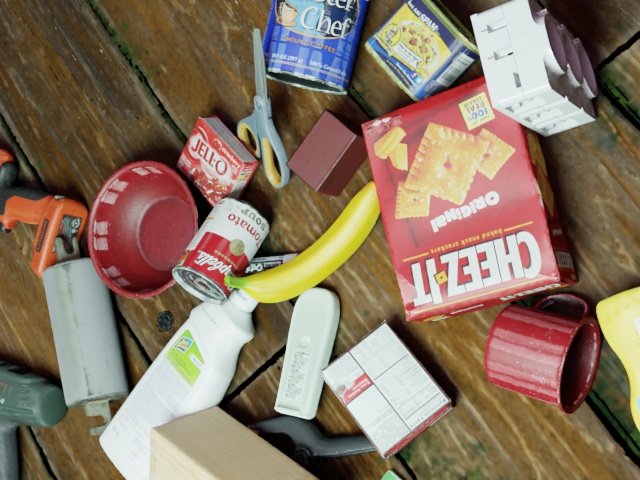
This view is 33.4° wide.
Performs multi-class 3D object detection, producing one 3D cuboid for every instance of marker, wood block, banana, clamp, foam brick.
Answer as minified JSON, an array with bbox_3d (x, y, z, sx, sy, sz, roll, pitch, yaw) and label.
[{"bbox_3d":[-0.076,0.028,1.203,0.121,0.020,0.020,-5,83,28],"label":"marker"},{"bbox_3d":[-0.084,0.264,1.102,0.206,0.090,0.090,25,119,44],"label":"wood block"},{"bbox_3d":[-0.004,0.013,1.135,0.198,0.069,0.037,-34,52,3],"label":"banana"},{"bbox_3d":[-0.004,0.228,1.133,0.172,0.039,0.120,32,86,31],"label":"clamp"},{"bbox_3d":[0.012,-0.093,1.147,0.051,0.052,0.078,44,106,25],"label":"foam brick"}]

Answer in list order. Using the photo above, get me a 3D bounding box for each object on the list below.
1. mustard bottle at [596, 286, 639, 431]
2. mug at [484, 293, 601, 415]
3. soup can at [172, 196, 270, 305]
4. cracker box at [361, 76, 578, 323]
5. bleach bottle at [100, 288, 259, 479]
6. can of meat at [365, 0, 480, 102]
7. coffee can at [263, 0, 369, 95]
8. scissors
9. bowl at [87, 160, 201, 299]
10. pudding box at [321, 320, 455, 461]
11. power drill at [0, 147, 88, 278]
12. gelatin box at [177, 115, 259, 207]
[{"bbox_3d":[0.322,0.132,0.950,0.096,0.058,0.191,-21,75,20],"label":"mustard bottle"},{"bbox_3d":[0.212,0.098,1.005,0.082,0.093,0.117,14,61,34],"label":"mug"},{"bbox_3d":[-0.107,0.011,1.171,0.069,0.068,0.102,16,62,29],"label":"soup can"},{"bbox_3d":[0.144,-0.040,1.058,0.164,0.072,0.214,-18,77,27],"label":"cracker box"},{"bbox_3d":[-0.144,0.160,1.204,0.103,0.068,0.251,43,103,28],"label":"bleach bottle"},{"bbox_3d":[0.107,-0.200,1.103,0.084,0.057,0.102,-46,65,20],"label":"can of meat"},{"bbox_3d":[-0.004,-0.236,1.141,0.103,0.102,0.140,14,92,29],"label":"coffee can"},{"bbox_3d":[-0.071,-0.148,1.153,0.096,0.016,0.202,32,144,46],"label":"scissors"},{"bbox_3d":[-0.195,-0.010,1.252,0.162,0.055,0.162,-3,84,29],"label":"bowl"},{"bbox_3d":[0.068,0.152,1.086,0.090,0.039,0.113,-37,69,-3],"label":"pudding box"},{"bbox_3d":[-0.394,-0.013,1.361,0.188,0.057,0.184,21,96,29],"label":"power drill"},{"bbox_3d":[-0.119,-0.088,1.220,0.089,0.030,0.073,47,125,25],"label":"gelatin box"}]
